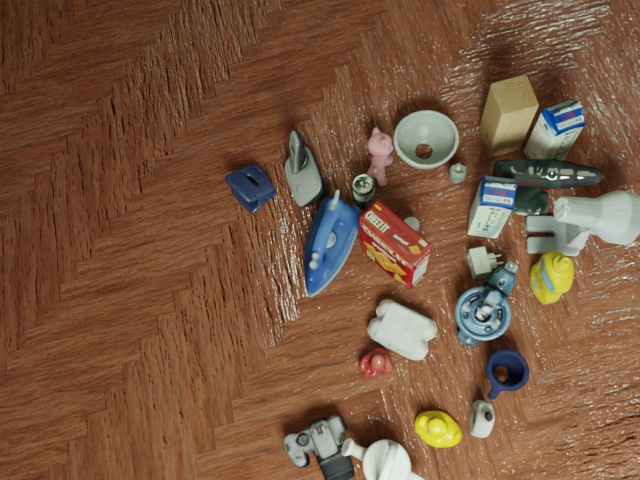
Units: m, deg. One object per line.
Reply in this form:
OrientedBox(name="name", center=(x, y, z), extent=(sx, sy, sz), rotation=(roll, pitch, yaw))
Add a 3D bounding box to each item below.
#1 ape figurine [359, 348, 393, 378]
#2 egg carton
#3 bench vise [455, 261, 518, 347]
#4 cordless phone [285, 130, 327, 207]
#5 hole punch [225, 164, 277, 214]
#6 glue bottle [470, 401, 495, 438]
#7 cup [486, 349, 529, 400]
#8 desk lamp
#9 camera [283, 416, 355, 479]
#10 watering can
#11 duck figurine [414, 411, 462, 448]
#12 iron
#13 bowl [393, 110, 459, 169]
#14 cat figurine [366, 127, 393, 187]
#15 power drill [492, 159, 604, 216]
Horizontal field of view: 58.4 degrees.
OrientedBox(name="ape figurine", center=(0.130, 0.281, 1.309), extent=(0.077, 0.092, 0.076), rotation=(24, 74, 14))
OrientedBox(name="egg carton", center=(0.191, 0.211, 1.340), extent=(0.150, 0.069, 0.107), rotation=(24, 74, 14))
OrientedBox(name="bench vise", center=(0.371, 0.124, 1.271), extent=(0.121, 0.220, 0.207), rotation=(14, 72, 11))
OrientedBox(name="cordless phone", center=(-0.045, -0.182, 1.447), extent=(0.094, 0.185, 0.147), rotation=(-22, 69, -2))
OrientedBox(name="hole punch", center=(-0.180, -0.144, 1.498), extent=(0.101, 0.091, 0.108), rotation=(-42, 71, -9))
OrientedBox(name="glue bottle", center=(0.345, 0.375, 1.207), extent=(0.037, 0.173, 0.078), rotation=(4, 70, 8))
OrientedBox(name="cup", center=(0.401, 0.305, 1.269), extent=(0.091, 0.095, 0.118), rotation=(30, 76, 16))
OrientedBox(name="desk lamp", center=(0.598, -0.038, 1.308), extent=(0.203, 0.214, 0.118), rotation=(2, 70, 7))
OrientedBox(name="camera", center=(0.007, 0.469, 1.249), extent=(0.143, 0.101, 0.136), rotation=(-25, 69, -3))
OrientedBox(name="watering can", center=(0.130, 0.466, 1.187), extent=(0.172, 0.194, 0.101), rotation=(0, 70, 7))
OrientedBox(name="duck figurine", center=(0.259, 0.412, 1.250), extent=(0.104, 0.086, 0.077), rotation=(19, 73, 13))
OrientedBox(name="iron", center=(0.013, 0.005, 1.396), extent=(0.118, 0.141, 0.258), rotation=(16, 73, 12))
OrientedBox(name="bowl", center=(0.275, -0.250, 1.496), extent=(0.167, 0.075, 0.167), rotation=(-2, 70, 6))
OrientedBox(name="cat figurine", center=(0.151, -0.219, 1.475), extent=(0.067, 0.118, 0.128), rotation=(10, 72, 10))
OrientedBox(name="power drill", center=(0.519, -0.129, 1.353), extent=(0.229, 0.208, 0.075), rotation=(9, 71, 10))
